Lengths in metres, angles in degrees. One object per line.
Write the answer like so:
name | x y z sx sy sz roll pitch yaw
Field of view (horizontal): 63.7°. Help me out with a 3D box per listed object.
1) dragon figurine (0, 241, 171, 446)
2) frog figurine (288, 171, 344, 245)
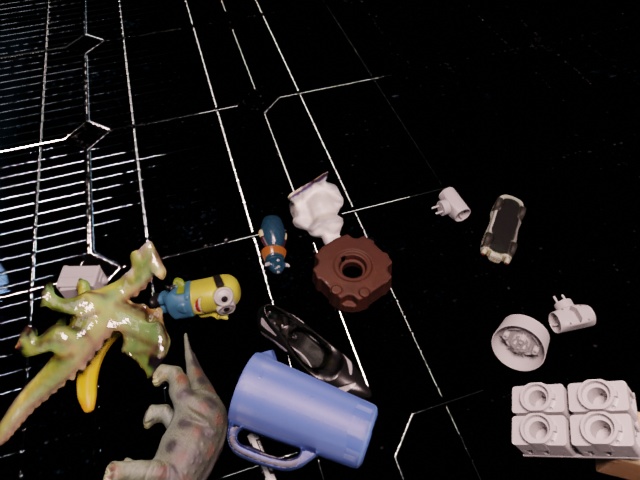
dragon figurine | -0.408 0.189 0.967 0.243 0.418 0.120 11 -24 4
frog figurine | 0.004 -0.062 1.223 0.139 0.159 0.121 -33 3 -32
